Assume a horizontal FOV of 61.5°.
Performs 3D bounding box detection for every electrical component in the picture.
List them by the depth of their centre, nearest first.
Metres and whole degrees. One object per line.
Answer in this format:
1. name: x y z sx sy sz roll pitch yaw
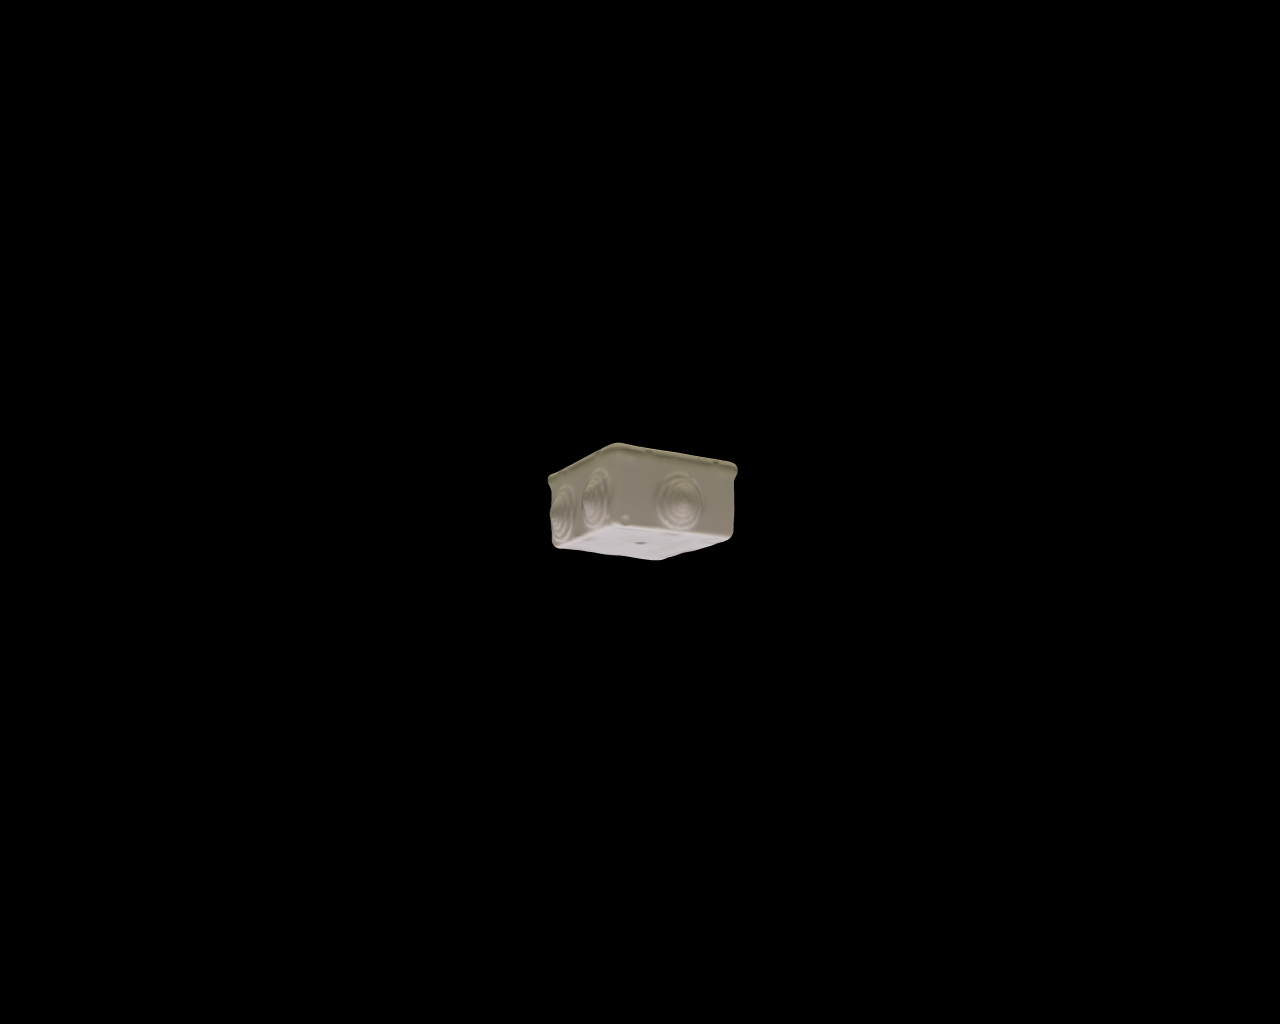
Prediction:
1. electrical component: 0.001 -0.003 0.650 0.100 0.048 0.099 8 -16 -31
